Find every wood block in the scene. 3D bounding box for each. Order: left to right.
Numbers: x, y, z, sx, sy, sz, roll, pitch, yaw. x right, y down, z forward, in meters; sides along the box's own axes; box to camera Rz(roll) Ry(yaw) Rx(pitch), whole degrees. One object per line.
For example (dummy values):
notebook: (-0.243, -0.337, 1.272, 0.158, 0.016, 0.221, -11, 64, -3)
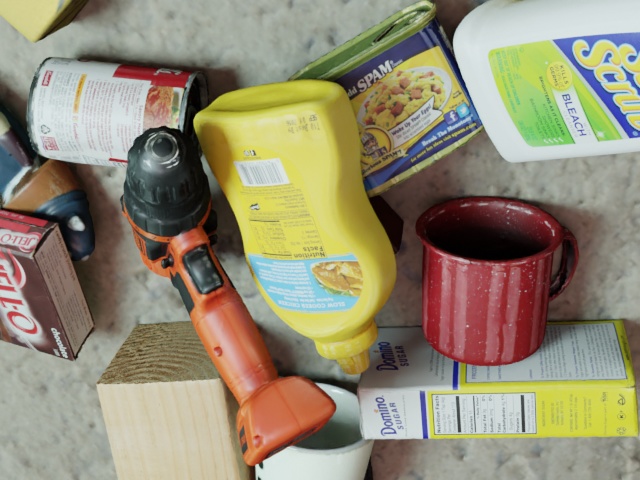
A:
wood block: (-0.088, 0.171, 0.781, 0.090, 0.090, 0.206, -4, 112, 11)

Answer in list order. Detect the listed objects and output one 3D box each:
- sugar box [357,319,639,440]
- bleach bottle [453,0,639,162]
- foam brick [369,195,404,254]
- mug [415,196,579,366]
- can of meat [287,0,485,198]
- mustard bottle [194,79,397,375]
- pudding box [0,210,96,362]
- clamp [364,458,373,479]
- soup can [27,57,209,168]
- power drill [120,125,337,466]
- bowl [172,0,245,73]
sugar box: (0.118, 0.093, 0.714, 0.176, 0.093, 0.048, -5, 111, 12)
bleach bottle: (0.191, -0.100, 0.561, 0.251, 0.068, 0.102, -3, 119, 52)
foam brick: (0.011, 0.003, 0.715, 0.053, 0.051, 0.078, 44, 112, -10)
mug: (0.118, 0.025, 0.696, 0.117, 0.093, 0.081, -15, 121, -24)
can of meat: (0.044, -0.086, 0.663, 0.102, 0.057, 0.084, -30, 108, 5)
mustard bottle: (-0.004, 0.001, 0.648, 0.096, 0.058, 0.191, -1, 120, 33)
pudding box: (-0.213, 0.028, 0.739, 0.090, 0.039, 0.113, 13, 141, 20)
clamp: (0.055, 0.248, 0.819, 0.164, 0.036, 0.210, 27, 112, 0)
soup can: (-0.129, -0.081, 0.694, 0.102, 0.068, 0.068, 7, 113, 6)
power drill: (-0.058, 0.036, 0.635, 0.057, 0.184, 0.188, -26, 77, -11)
bowl: (-0.074, -0.127, 0.769, 0.162, 0.162, 0.055, 13, 85, 4)
